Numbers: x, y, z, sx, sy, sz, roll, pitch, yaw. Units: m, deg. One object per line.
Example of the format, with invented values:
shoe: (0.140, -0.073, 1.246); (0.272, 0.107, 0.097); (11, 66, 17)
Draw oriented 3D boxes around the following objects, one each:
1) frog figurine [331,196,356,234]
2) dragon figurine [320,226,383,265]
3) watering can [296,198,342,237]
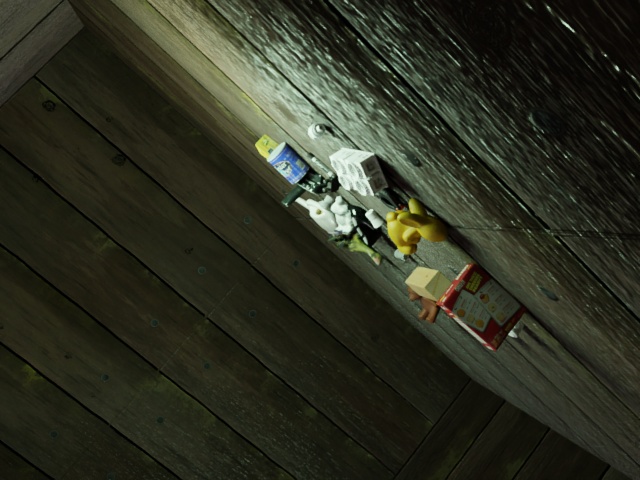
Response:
frog figurine: (0.106, -0.112, 2.148); (0.139, 0.123, 0.158); (-135, 35, -72)
dragon figurine: (0.175, 0.027, 2.607); (0.240, 0.122, 0.415); (36, 179, -34)
watering can: (0.008, -0.125, 2.489); (0.221, 0.104, 0.350); (44, 172, -29)
